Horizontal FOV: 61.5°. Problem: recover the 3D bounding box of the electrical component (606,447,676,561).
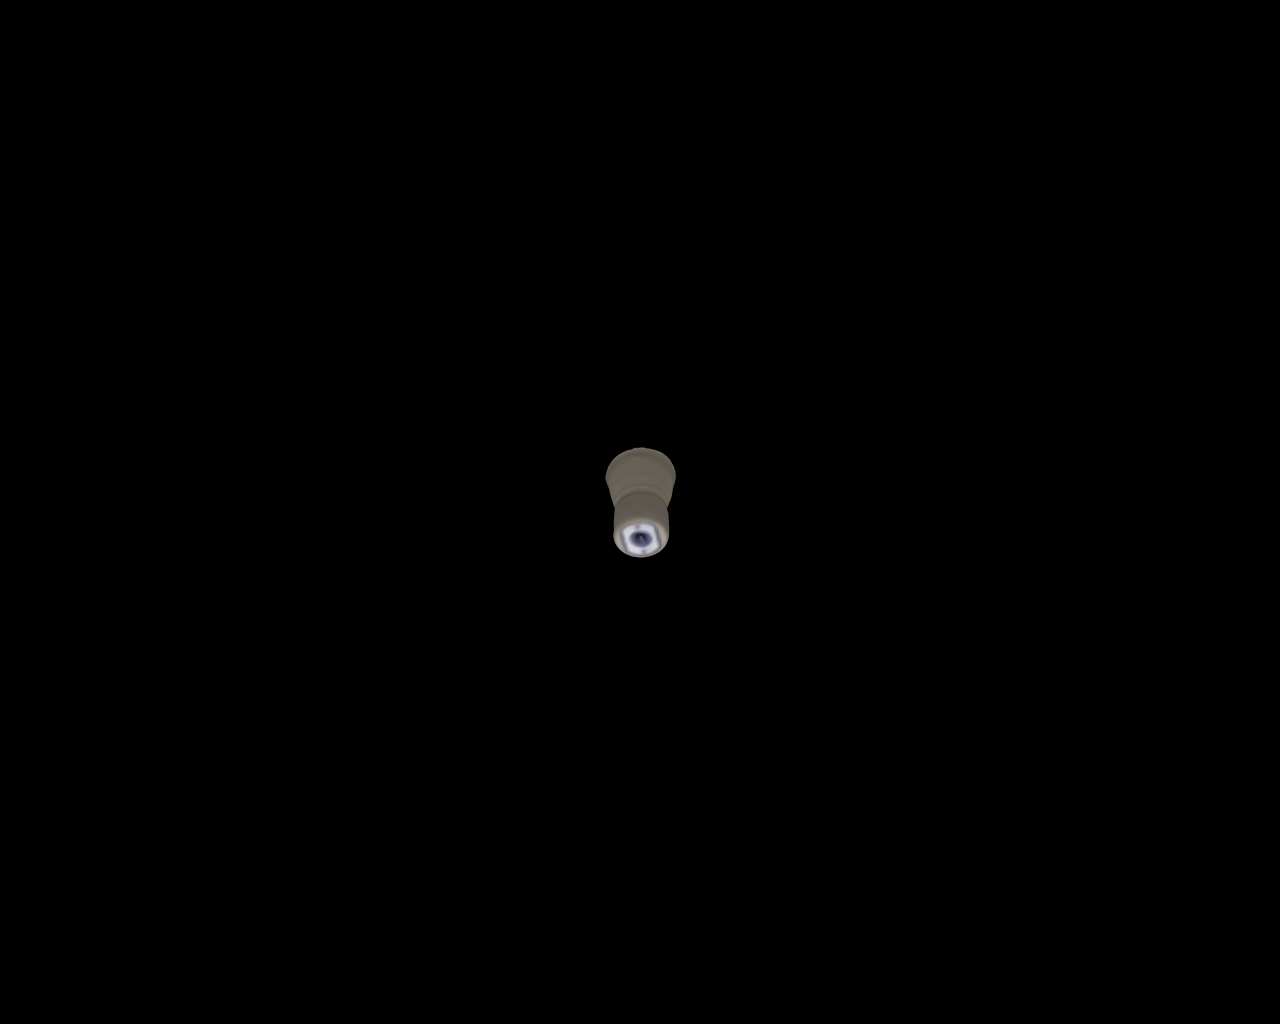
[{"bbox_3d":[0.001,-0.003,0.650,0.044,0.044,0.065,0,40,0],"label":"electrical component"}]
